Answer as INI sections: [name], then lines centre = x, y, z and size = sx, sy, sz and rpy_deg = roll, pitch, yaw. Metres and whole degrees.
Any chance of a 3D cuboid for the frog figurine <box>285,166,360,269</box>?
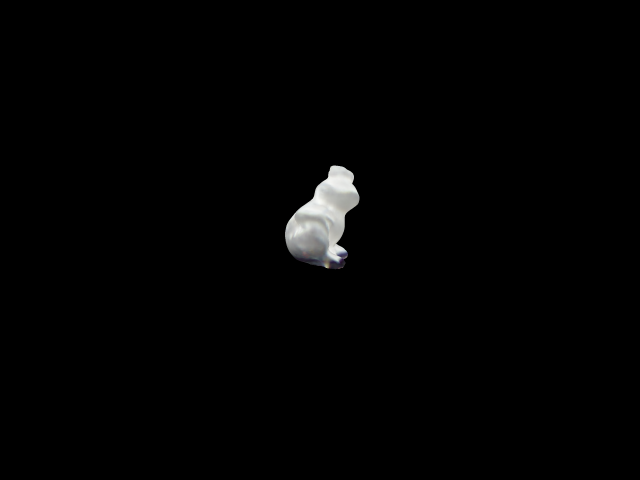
[frog figurine]
centre = 0.003, -0.043, 0.850
size = 0.123, 0.158, 0.138
rpy_deg = 4, 9, 26
